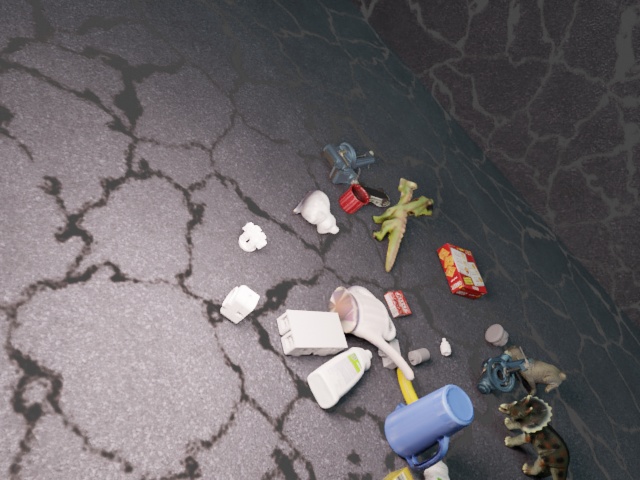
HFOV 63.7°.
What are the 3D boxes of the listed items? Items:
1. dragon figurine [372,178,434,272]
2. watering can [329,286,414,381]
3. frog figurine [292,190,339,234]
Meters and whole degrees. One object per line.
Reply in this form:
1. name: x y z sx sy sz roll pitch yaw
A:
1. dragon figurine: 0.327 -0.080 1.965 0.121 0.239 0.421 33 36 -30
2. watering can: 0.151 0.261 1.552 0.223 0.102 0.355 19 31 -34
3. frog figurine: 0.005 -0.087 1.738 0.160 0.121 0.139 37 16 3
